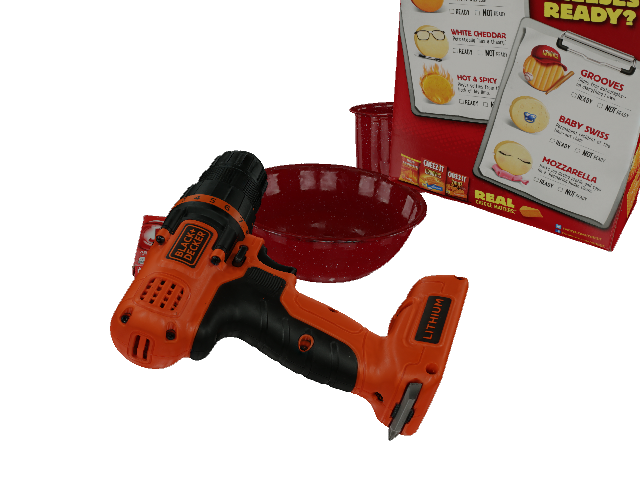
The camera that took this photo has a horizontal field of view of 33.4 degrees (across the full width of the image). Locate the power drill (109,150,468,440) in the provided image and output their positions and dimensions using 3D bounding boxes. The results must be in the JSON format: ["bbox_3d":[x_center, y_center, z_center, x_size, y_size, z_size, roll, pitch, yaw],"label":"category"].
[{"bbox_3d":[-0.011,0.027,0.640,0.187,0.057,0.184,19,43,4],"label":"power drill"}]

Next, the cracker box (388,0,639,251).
[{"bbox_3d":[0.135,-0.114,0.675,0.164,0.214,0.072,20,44,20],"label":"cracker box"}]

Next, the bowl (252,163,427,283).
[{"bbox_3d":[0.004,-0.010,0.864,0.162,0.055,0.162,3,24,-1],"label":"bowl"}]

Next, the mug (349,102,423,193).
[{"bbox_3d":[0.088,-0.092,1.059,0.117,0.081,0.093,0,14,8],"label":"mug"}]

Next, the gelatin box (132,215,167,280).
[{"bbox_3d":[-0.140,0.011,1.079,0.089,0.073,0.030,5,-45,-2],"label":"gelatin box"}]
